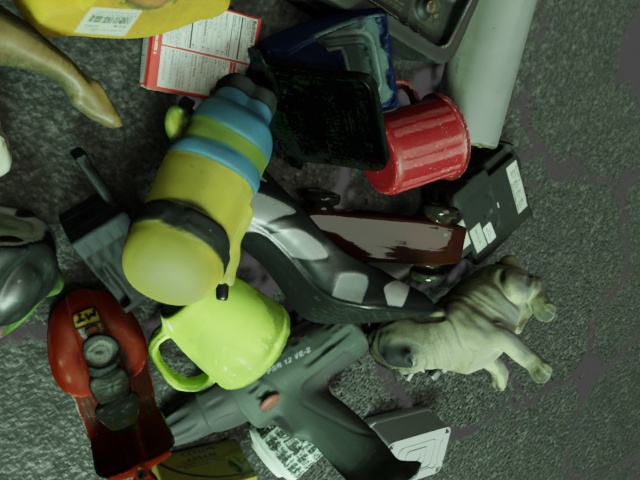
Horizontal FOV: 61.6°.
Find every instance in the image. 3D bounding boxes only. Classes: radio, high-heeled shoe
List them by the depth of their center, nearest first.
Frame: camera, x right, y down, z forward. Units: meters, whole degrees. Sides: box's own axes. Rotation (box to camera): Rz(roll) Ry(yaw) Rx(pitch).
[{"bbox_3d":[0.042,-0.251,0.463,0.229,0.073,0.131,14,100,-35],"label":"radio"},{"bbox_3d":[-0.001,-0.002,0.504,0.249,0.086,0.145,10,69,-26],"label":"high-heeled shoe"}]

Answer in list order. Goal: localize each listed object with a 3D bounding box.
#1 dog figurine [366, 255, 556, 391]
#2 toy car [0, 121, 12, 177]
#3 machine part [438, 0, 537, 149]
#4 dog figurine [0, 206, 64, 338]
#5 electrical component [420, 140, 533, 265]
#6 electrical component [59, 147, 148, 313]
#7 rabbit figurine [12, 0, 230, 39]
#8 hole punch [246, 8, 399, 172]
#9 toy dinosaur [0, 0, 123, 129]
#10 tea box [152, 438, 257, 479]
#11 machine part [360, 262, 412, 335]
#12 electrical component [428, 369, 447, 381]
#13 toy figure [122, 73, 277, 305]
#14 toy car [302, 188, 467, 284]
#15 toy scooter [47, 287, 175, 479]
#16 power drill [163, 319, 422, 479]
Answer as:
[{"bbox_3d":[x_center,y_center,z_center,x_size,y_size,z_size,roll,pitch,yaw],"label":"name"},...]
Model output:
[{"bbox_3d":[0.153,0.078,0.616,0.190,0.172,0.121,18,143,-13],"label":"dog figurine"},{"bbox_3d":[-0.301,-0.058,0.321,0.202,0.074,0.056,-2,113,-32],"label":"toy car"},{"bbox_3d":[0.171,-0.187,0.569,0.079,0.079,0.243,1,107,-33],"label":"machine part"},{"bbox_3d":[-0.292,0.081,0.366,0.191,0.109,0.219,7,109,-37],"label":"dog figurine"},{"bbox_3d":[0.183,-0.040,0.646,0.134,0.058,0.114,-37,122,-15],"label":"electrical component"},{"bbox_3d":[-0.172,-0.009,0.422,0.048,0.075,0.119,-37,128,-16],"label":"electrical component"},{"bbox_3d":[-0.124,-0.228,0.337,0.162,0.122,0.173,-24,88,-39],"label":"rabbit figurine"},{"bbox_3d":[0.009,-0.129,0.464,0.142,0.116,0.092,66,38,-57],"label":"hole punch"},{"bbox_3d":[-0.302,-0.136,0.206,0.471,0.199,0.105,19,89,-46],"label":"toy dinosaur"},{"bbox_3d":[-0.131,0.311,0.578,0.098,0.068,0.169,1,109,-32],"label":"tea box"},{"bbox_3d":[0.059,0.057,0.620,0.139,0.039,0.084,-38,116,-12],"label":"machine part"},{"bbox_3d":[0.180,0.138,0.721,0.102,0.045,0.078,-40,123,-13],"label":"electrical component"},{"bbox_3d":[-0.086,-0.041,0.393,0.089,0.082,0.180,78,32,-72],"label":"toy figure"},{"bbox_3d":[0.060,-0.003,0.567,0.202,0.053,0.089,3,101,-19],"label":"toy car"},{"bbox_3d":[-0.168,0.133,0.443,0.075,0.135,0.183,-19,116,-23],"label":"toy scooter"},{"bbox_3d":[-0.022,0.191,0.523,0.232,0.207,0.085,-36,148,-13],"label":"power drill"}]
